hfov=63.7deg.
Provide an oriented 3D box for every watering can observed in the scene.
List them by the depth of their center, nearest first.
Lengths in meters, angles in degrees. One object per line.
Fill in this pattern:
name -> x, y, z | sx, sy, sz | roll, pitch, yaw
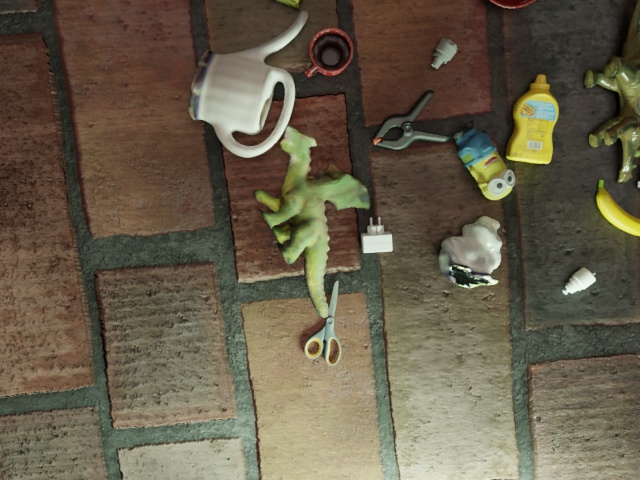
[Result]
watering can -> -0.157, -0.355, 1.119 | 0.224, 0.103, 0.349 | 14, 84, -1

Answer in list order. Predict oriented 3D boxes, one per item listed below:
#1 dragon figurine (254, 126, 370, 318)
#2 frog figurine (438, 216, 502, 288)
dragon figurine -> 0.003, -0.058, 1.149 | 0.243, 0.122, 0.408 | -30, 96, -5
frog figurine -> 0.343, 0.021, 1.169 | 0.137, 0.120, 0.163 | 13, 60, 6
